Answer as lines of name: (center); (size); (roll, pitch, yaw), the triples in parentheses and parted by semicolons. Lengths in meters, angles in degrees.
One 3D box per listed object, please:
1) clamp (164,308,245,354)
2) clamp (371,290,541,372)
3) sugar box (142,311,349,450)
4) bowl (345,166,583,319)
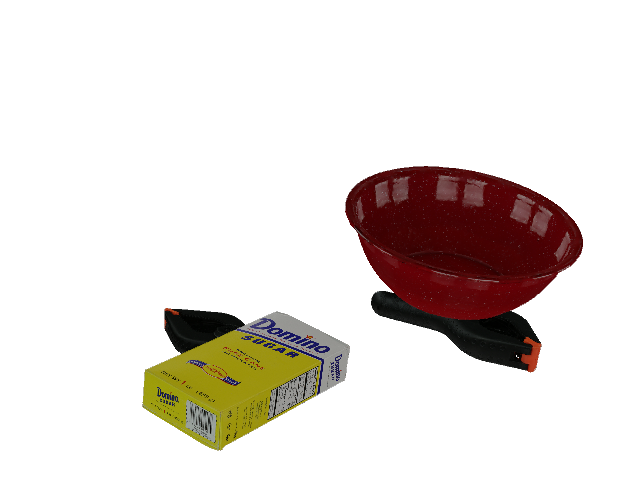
clamp: (-0.111, 0.126, 1.263); (0.210, 0.036, 0.164); (14, 23, 26)
clamp: (0.148, 0.073, 1.043); (0.172, 0.039, 0.120); (26, 38, 32)
sugar box: (-0.063, 0.120, 0.955); (0.093, 0.048, 0.175); (23, 31, 32)
bowl: (0.094, 0.007, 0.734); (0.162, 0.055, 0.162); (5, 29, -3)
